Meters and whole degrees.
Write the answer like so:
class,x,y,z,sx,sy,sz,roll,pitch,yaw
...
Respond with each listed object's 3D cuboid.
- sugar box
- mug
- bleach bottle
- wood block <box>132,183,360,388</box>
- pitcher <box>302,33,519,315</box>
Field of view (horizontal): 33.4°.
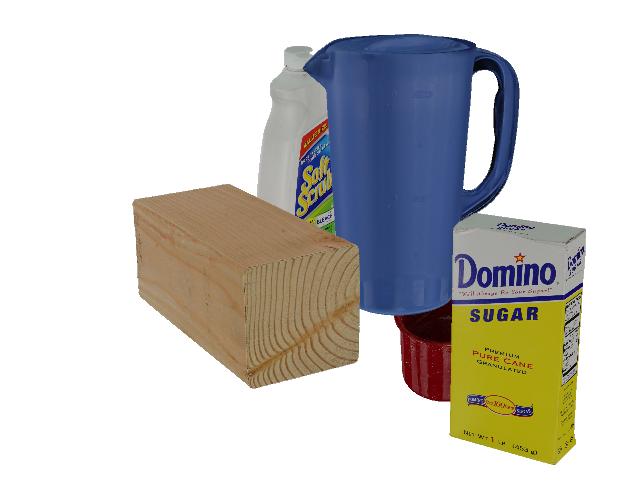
class,x,y,z,sx,sy,sz,roll,pitch,yaw
sugar box,0.147,0.073,0.807,0.093,0.176,0.048,9,22,33
mug,0.122,0.093,1.038,0.093,0.081,0.117,6,37,16
bleach bottle,-0.028,-0.080,1.140,0.068,0.251,0.102,21,32,38
wood block,-0.062,0.026,0.810,0.090,0.090,0.206,-11,20,-28
pitcher,0.080,-0.062,0.958,0.149,0.243,0.144,14,23,40
